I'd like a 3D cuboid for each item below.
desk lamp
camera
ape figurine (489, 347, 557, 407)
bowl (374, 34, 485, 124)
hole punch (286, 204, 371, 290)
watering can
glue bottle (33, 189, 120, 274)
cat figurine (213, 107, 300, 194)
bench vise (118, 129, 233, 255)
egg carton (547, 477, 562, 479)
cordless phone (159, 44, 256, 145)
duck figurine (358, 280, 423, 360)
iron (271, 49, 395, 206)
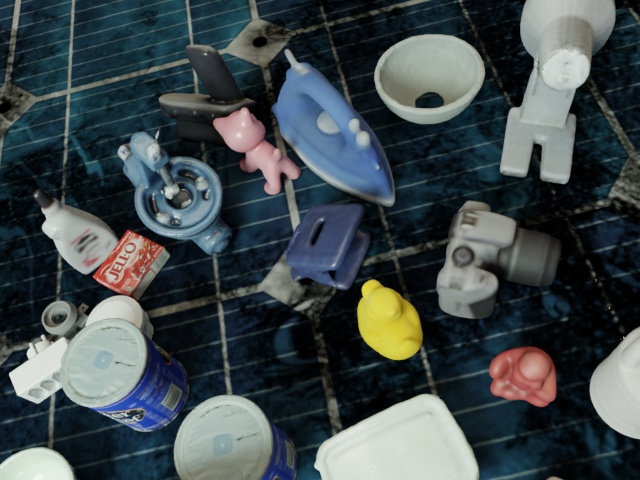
[{"bbox_3d":[0.324,-0.222,0.783,0.117,0.214,0.203,9,63,15],"label":"desk lamp"},{"bbox_3d":[0.228,0.024,0.726,0.136,0.101,0.143,13,64,16],"label":"camera"},{"bbox_3d":[0.239,0.152,0.658,0.076,0.092,0.077,-35,61,-10],"label":"ape figurine"},{"bbox_3d":[0.170,-0.240,0.900,0.167,0.075,0.167,-4,60,8],"label":"bowl"},{"bbox_3d":[0.007,0.003,0.782,0.101,0.091,0.109,16,65,18],"label":"hole punch"},{"bbox_3d":[0.354,0.143,0.583,0.101,0.194,0.172,-10,60,4],"label":"watering can"},{"bbox_3d":[-0.352,-0.019,0.809,0.037,0.173,0.078,33,71,25],"label":"glue bottle"},{"bbox_3d":[-0.098,-0.147,0.869,0.127,0.118,0.067,38,73,26],"label":"cat figurine"},{"bbox_3d":[-0.231,-0.081,0.796,0.207,0.220,0.121,20,66,20],"label":"bench vise"},{"bbox_3d":[0.223,0.321,0.578,0.150,0.069,0.107,-32,61,-9],"label":"egg carton"},{"bbox_3d":[-0.191,-0.242,0.900,0.147,0.185,0.094,6,62,13],"label":"cordless phone"},{"bbox_3d":[0.086,0.095,0.720,0.077,0.086,0.104,-30,60,-8],"label":"duck figurine"},{"bbox_3d":[0.025,-0.171,0.848,0.119,0.142,0.257,-36,61,-10],"label":"iron"}]
